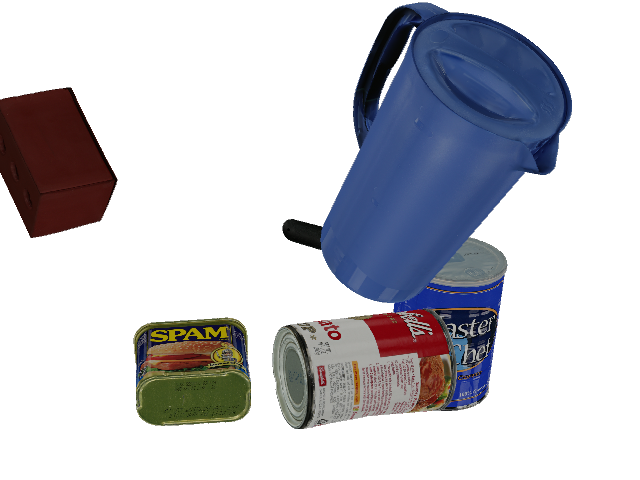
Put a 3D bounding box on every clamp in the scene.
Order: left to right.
[{"bbox_3d":[0.068,0.014,1.240,0.164,0.036,0.210,-20,50,-38],"label":"clamp"}]

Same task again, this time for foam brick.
[{"bbox_3d":[-0.174,-0.050,0.689,0.051,0.078,0.053,-17,-24,-32],"label":"foam brick"}]

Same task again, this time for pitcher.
[{"bbox_3d":[0.083,-0.065,0.878,0.145,0.149,0.243,21,-43,-9],"label":"pitcher"}]

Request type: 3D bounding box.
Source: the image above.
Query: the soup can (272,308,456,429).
[{"bbox_3d":[0.027,0.083,0.690,0.102,0.068,0.069,-5,2,-21],"label":"soup can"}]

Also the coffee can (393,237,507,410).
[{"bbox_3d":[0.120,0.078,1.031,0.103,0.140,0.103,3,25,-2],"label":"coffee can"}]

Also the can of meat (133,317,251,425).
[{"bbox_3d":[-0.111,0.114,0.925,0.102,0.057,0.084,-3,27,-7],"label":"can of meat"}]
